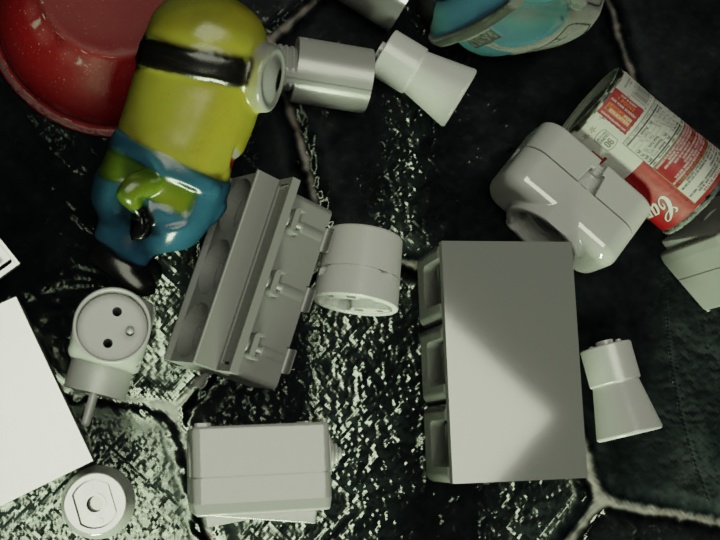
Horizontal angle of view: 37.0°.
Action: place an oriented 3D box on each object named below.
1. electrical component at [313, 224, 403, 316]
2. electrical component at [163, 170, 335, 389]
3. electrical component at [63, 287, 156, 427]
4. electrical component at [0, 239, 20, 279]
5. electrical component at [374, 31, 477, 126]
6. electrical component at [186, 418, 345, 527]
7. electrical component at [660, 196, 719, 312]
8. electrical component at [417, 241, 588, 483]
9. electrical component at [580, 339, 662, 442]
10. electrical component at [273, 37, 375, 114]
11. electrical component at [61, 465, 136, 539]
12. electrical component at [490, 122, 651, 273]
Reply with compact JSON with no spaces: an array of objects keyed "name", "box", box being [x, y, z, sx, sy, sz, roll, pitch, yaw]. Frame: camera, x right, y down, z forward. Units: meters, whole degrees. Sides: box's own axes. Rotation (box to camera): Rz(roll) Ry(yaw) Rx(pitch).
[{"name":"electrical component","box":[0.000,0.000,0.691,0.055,0.055,0.047,11,75,-11]},{"name":"electrical component","box":[-0.066,0.008,0.665,0.063,0.079,0.121,25,75,-30]},{"name":"electrical component","box":[-0.151,0.054,0.635,0.043,0.077,0.079,16,78,-10]},{"name":"electrical component","box":[-0.271,-0.030,0.630,0.079,0.063,0.121,-39,90,-16]},{"name":"electrical component","box":[0.041,-0.133,0.730,0.065,0.044,0.044,31,75,-1]},{"name":"electrical component","box":[-0.056,0.123,0.653,0.096,0.062,0.061,-1,80,-13]},{"name":"electrical component","box":[0.258,-0.019,0.730,0.062,0.096,0.061,-41,91,-15]},{"name":"electrical component","box":[0.089,0.060,0.697,0.089,0.062,0.150,0,81,-13]},{"name":"electrical component","box":[0.173,0.079,0.724,0.044,0.044,0.065,-10,78,-14]},{"name":"electrical component","box":[-0.034,-0.131,0.711,0.081,0.043,0.043,7,79,-11]},{"name":"electrical component","box":[-0.153,0.136,0.627,0.044,0.065,0.044,2,79,-11]},{"name":"electrical component","box":[0.139,-0.045,0.730,0.095,0.054,0.059,40,75,-4]}]
